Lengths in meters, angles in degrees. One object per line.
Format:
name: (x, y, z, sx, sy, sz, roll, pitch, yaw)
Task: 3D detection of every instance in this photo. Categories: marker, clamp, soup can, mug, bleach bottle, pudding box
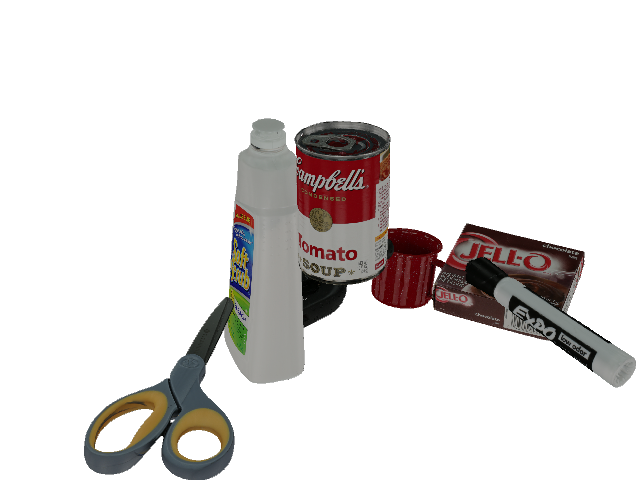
marker: (0.126, 0.043, 0.606, 0.020, 0.020, 0.121, 0, 27, -41)
clamp: (0.012, 0.044, 1.229, 0.120, 0.039, 0.171, -6, 35, 27)
soup can: (0.016, -0.028, 0.775, 0.068, 0.102, 0.068, 0, 27, 0)
mug: (0.122, 0.042, 1.414, 0.117, 0.081, 0.093, 18, 26, 27)
bleach bottle: (-0.051, 0.005, 0.983, 0.068, 0.251, 0.103, -9, 32, -17)
pudding box: (0.166, 0.035, 0.939, 0.114, 0.039, 0.090, 16, 44, 18)

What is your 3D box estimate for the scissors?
scissors: (-0.071, 0.093, 0.687, 0.096, 0.016, 0.201, 17, 30, 22)
